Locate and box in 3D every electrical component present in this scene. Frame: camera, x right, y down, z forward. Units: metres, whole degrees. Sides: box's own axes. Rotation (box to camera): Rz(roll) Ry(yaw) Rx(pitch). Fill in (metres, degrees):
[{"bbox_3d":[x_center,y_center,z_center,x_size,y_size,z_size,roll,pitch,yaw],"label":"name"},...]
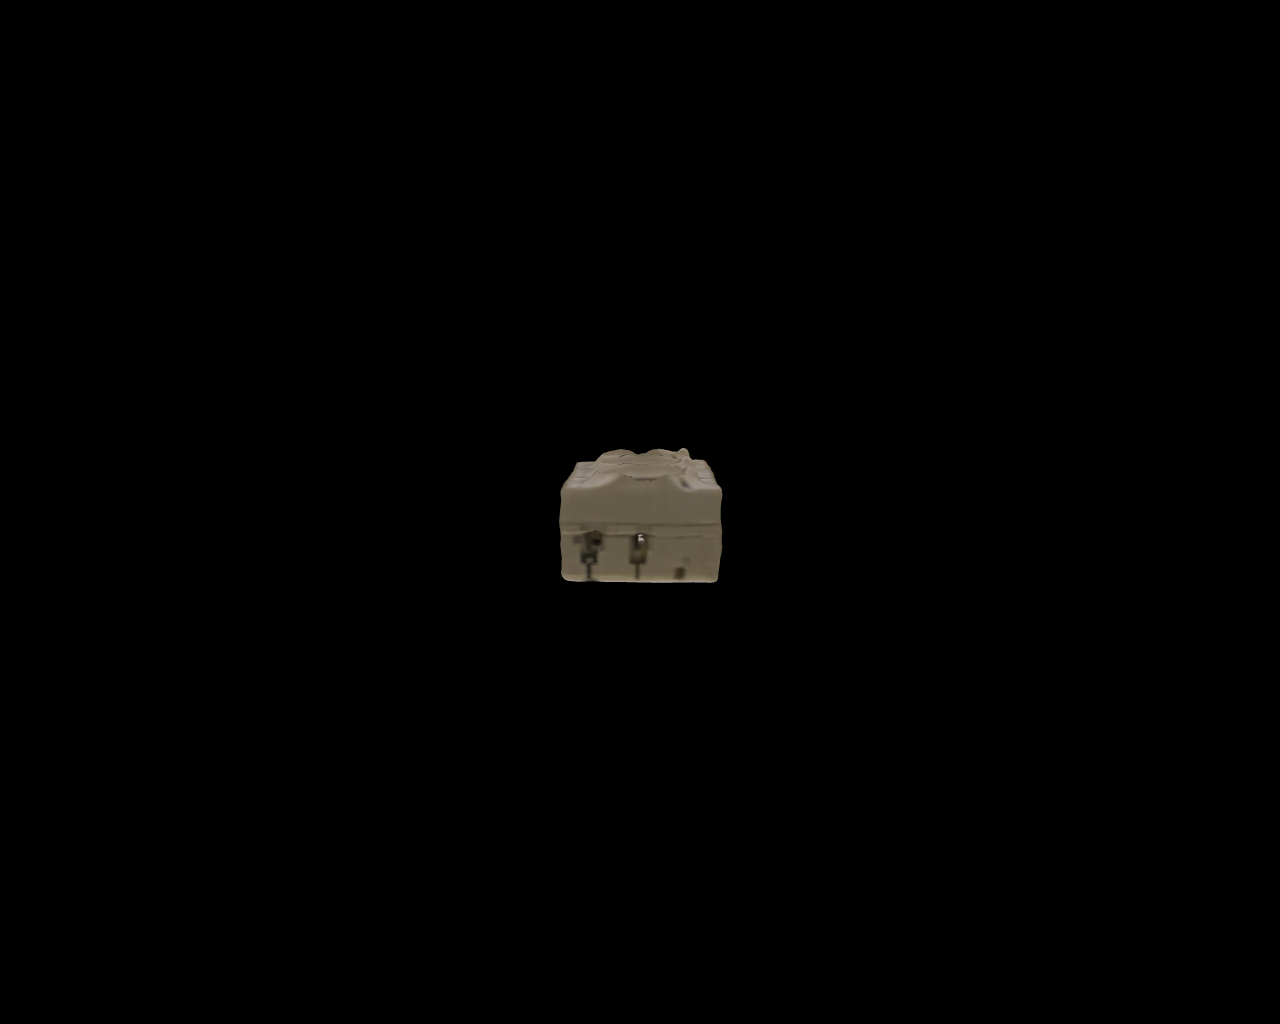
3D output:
[{"bbox_3d":[0.001,-0.003,0.650,0.089,0.061,0.150,0,9,0],"label":"electrical component"}]
